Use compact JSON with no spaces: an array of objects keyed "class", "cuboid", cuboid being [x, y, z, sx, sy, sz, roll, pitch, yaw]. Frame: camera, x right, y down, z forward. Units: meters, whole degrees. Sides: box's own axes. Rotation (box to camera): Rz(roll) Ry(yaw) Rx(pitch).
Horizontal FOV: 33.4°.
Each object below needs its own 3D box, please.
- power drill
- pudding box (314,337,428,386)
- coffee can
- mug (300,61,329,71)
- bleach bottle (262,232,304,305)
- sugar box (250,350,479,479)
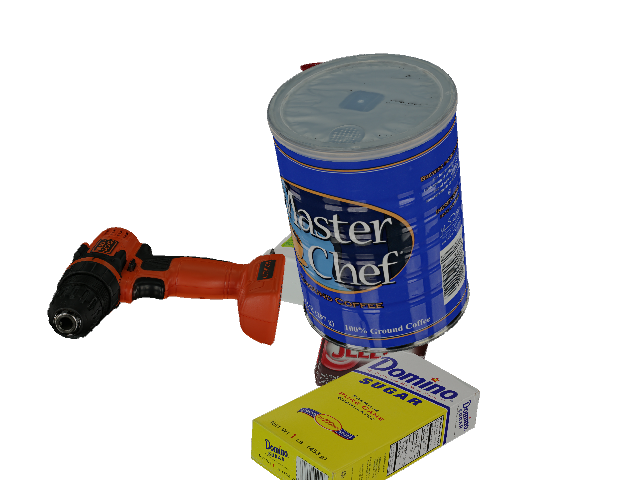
[{"class":"power drill","cuboid":[-0.127,0.043,0.920,0.187,0.057,0.184,9,21,0]},{"class":"pudding box","cuboid":[0.057,0.120,1.160,0.113,0.090,0.039,9,24,-6]},{"class":"coffee can","cuboid":[0.031,-0.021,0.612,0.103,0.140,0.103,-6,37,5]},{"class":"mug","cuboid":[0.040,-0.106,0.895,0.117,0.081,0.093,-7,16,-26]},{"class":"bleach bottle","cuboid":[0.024,-0.011,1.344,0.103,0.068,0.250,11,34,22]},{"class":"sugar box","cuboid":[0.039,0.148,0.869,0.175,0.048,0.093,-23,37,-39]}]
